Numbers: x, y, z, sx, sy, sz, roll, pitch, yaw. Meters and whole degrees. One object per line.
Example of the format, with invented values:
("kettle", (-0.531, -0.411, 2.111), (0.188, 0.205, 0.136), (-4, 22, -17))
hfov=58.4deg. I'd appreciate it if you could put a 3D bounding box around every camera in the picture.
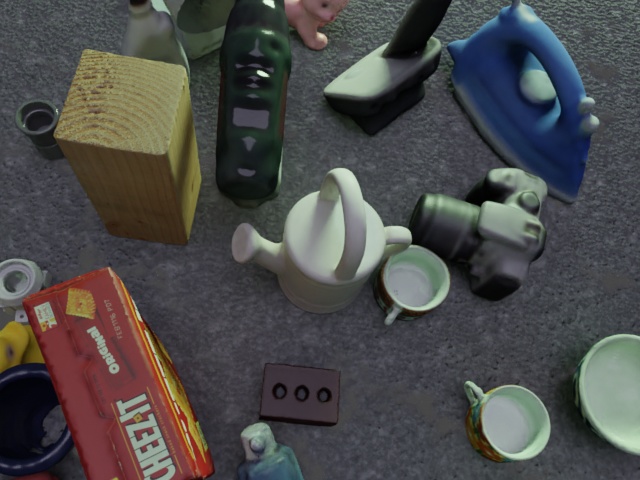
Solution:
("camera", (0.177, -0.023, 0.649), (0.137, 0.101, 0.143), (19, 67, 0))

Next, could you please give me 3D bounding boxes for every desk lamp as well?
("desk lamp", (-0.150, -0.306, 0.651), (0.118, 0.213, 0.203), (-31, 76, -18))

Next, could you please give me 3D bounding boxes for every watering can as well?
("watering can", (0.006, 0.004, 0.562), (0.173, 0.194, 0.101), (-26, 74, -17))

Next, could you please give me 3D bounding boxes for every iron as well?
("iron", (0.271, -0.180, 0.702), (0.119, 0.141, 0.258), (-25, 74, -16))

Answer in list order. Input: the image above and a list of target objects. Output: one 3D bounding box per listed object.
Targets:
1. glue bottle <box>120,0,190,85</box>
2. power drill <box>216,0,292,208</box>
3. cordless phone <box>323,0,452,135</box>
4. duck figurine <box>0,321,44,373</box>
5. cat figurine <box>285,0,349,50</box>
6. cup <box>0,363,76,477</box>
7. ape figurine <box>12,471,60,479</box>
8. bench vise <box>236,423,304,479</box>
("glue bottle", (-0.189, -0.222, 0.634), (0.078, 0.173, 0.037), (-21, 73, -15))
("power drill", (-0.071, -0.134, 0.598), (0.075, 0.208, 0.229), (3, 68, -7))
("cordless phone", (0.085, -0.224, 0.669), (0.094, 0.185, 0.148), (43, 69, 10))
("duck figurine", (-0.301, 0.120, 0.530), (0.077, 0.086, 0.105), (32, 68, 5))
("cat figurine", (-0.017, -0.306, 0.723), (0.128, 0.117, 0.067), (3, 68, -7))
("cup", (-0.260, 0.171, 0.511), (0.118, 0.095, 0.091), (-37, 78, -20))
("ape figurine", (-0.259, 0.235, 0.488), (0.076, 0.092, 0.078), (31, 68, 5))
("bench vise", (-0.023, 0.254, 0.445), (0.122, 0.219, 0.207), (-38, 78, -20))
